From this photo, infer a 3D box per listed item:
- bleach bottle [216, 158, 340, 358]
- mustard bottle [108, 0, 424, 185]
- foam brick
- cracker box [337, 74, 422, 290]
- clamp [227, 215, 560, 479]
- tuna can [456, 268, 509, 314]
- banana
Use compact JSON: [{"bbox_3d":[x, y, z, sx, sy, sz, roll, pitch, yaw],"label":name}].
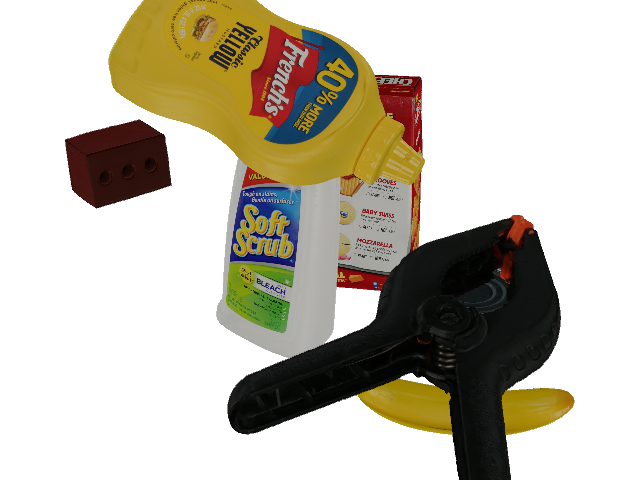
[{"bbox_3d":[-0.032,-0.030,0.840,0.103,0.251,0.068,25,40,28],"label":"bleach bottle"},{"bbox_3d":[-0.024,-0.087,0.641,0.192,0.096,0.058,30,-23,7],"label":"mustard bottle"},{"bbox_3d":[-0.183,-0.070,0.966,0.078,0.053,0.051,-20,33,-27],"label":"foam brick"},{"bbox_3d":[0.017,-0.059,1.071,0.164,0.214,0.072,4,29,11],"label":"cracker box"},{"bbox_3d":[0.058,0.052,0.447,0.120,0.039,0.171,35,54,23],"label":"clamp"},{"bbox_3d":[0.097,0.044,0.697,0.086,0.034,0.086,0,27,0],"label":"tuna can"},{"bbox_3d":[0.116,0.133,0.885,0.198,0.037,0.069,8,32,2],"label":"banana"}]
